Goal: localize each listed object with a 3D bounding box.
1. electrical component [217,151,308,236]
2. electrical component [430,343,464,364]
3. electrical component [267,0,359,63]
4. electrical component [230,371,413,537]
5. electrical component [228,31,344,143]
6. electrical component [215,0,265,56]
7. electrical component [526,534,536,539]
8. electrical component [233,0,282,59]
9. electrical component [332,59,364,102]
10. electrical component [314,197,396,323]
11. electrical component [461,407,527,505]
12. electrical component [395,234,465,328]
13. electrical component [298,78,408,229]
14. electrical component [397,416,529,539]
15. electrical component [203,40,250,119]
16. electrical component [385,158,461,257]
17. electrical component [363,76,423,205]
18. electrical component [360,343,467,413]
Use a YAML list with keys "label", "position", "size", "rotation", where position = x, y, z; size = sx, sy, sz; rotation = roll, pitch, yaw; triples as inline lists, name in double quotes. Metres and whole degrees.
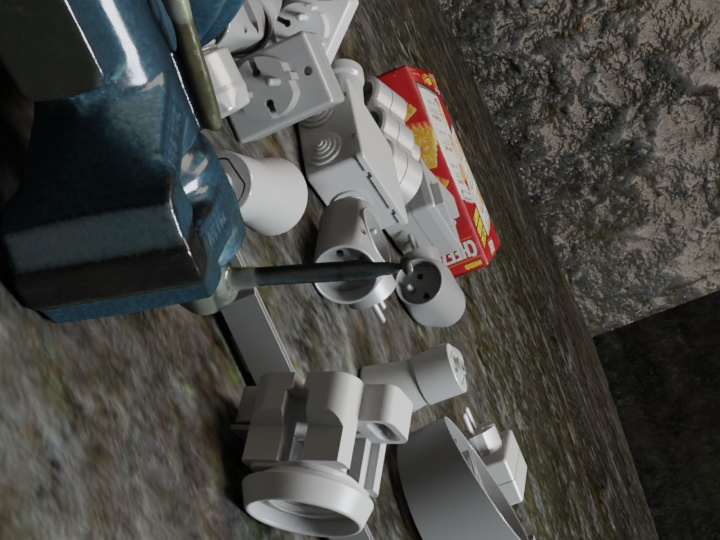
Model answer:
- label: "electrical component"
  position: [-0.060, -0.043, 0.574]
  size: [0.065, 0.044, 0.044]
  rotation: [7, 62, -70]
- label: "electrical component"
  position: [0.071, 0.078, 0.912]
  size: [0.061, 0.035, 0.035]
  rotation: [-75, 141, -72]
- label: "electrical component"
  position: [-0.040, -0.176, 0.785]
  size: [0.047, 0.065, 0.076]
  rotation: [27, 17, 2]
- label: "electrical component"
  position: [-0.020, 0.082, 0.472]
  size: [0.058, 0.078, 0.057]
  rotation: [52, 41, -51]
- label: "electrical component"
  position: [-0.054, -0.110, 0.651]
  size: [0.076, 0.066, 0.047]
  rotation: [-46, 113, -76]
- label: "electrical component"
  position: [-0.094, -0.164, 0.630]
  size: [0.079, 0.043, 0.077]
  rotation: [66, 13, -6]
- label: "electrical component"
  position: [0.096, 0.246, 0.679]
  size: [0.150, 0.062, 0.089]
  rotation: [-46, 114, -76]
- label: "electrical component"
  position: [-0.076, -0.173, 0.714]
  size: [0.081, 0.043, 0.043]
  rotation: [-87, 151, -62]
- label: "electrical component"
  position: [-0.015, -0.154, 0.938]
  size: [0.040, 0.040, 0.046]
  rotation: [50, 28, -53]
- label: "electrical component"
  position: [0.000, 0.000, 0.734]
  size: [0.079, 0.044, 0.077]
  rotation: [62, 14, -24]
- label: "electrical component"
  position: [0.100, 0.149, 0.884]
  size: [0.075, 0.047, 0.083]
  rotation: [67, 13, -3]
- label: "electrical component"
  position: [0.058, 0.005, 0.960]
  size: [0.077, 0.043, 0.079]
  rotation: [40, 30, -63]
- label: "electrical component"
  position: [-0.008, -0.082, 0.827]
  size: [0.099, 0.048, 0.099]
  rotation: [53, 20, -47]
- label: "electrical component"
  position: [0.067, 0.147, 0.719]
  size: [0.099, 0.064, 0.099]
  rotation: [-22, 90, -77]
- label: "electrical component"
  position: [-0.088, -0.106, 0.560]
  size: [0.062, 0.043, 0.043]
  rotation: [64, 14, -10]
- label: "electrical component"
  position: [0.058, -0.051, 1.011]
  size: [0.096, 0.061, 0.061]
  rotation: [51, 21, -52]
- label: "electrical component"
  position: [0.028, -0.104, 0.951]
  size: [0.074, 0.052, 0.138]
  rotation: [32, 33, -36]
- label: "electrical component"
  position: [0.038, 0.075, 0.719]
  size: [0.044, 0.065, 0.044]
  rotation: [-22, 90, -77]
